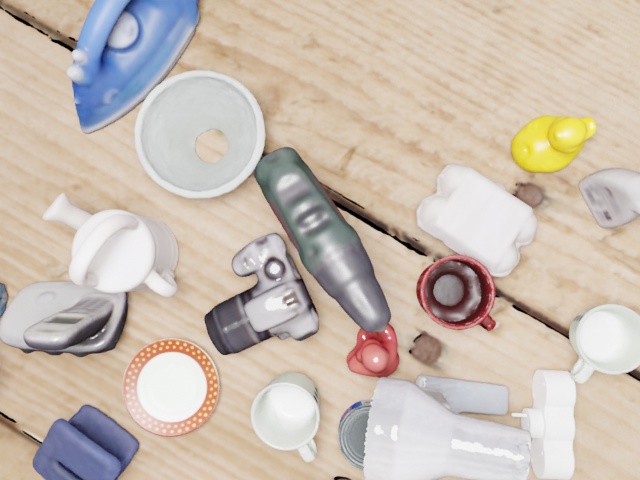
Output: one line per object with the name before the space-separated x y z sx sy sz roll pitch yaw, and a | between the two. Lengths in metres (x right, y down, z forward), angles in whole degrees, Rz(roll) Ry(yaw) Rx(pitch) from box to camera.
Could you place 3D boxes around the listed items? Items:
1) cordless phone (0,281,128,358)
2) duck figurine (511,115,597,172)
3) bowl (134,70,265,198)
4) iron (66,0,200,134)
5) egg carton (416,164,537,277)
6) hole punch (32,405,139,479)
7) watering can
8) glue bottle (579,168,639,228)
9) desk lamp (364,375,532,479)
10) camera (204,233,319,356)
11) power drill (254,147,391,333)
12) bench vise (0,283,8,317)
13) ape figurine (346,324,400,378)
cordless phone | -0.327 0.098 0.691 0.147 0.185 0.094 0 87 0
duck figurine | 0.310 -0.133 0.752 0.104 0.086 0.077 -19 87 -1
bowl | -0.152 -0.133 0.758 0.167 0.074 0.167 0 87 0
iron | -0.259 -0.262 0.732 0.118 0.141 0.258 30 87 2
egg carton | 0.207 -0.027 0.755 0.150 0.069 0.107 33 87 2
hole punch | -0.302 0.283 0.728 0.108 0.091 0.101 35 88 2
watering can | -0.251 0.012 0.691 0.173 0.194 0.101 15 87 1
glue bottle | 0.383 -0.059 0.704 0.037 0.173 0.078 -26 87 -1
desk lamp | 0.146 0.221 0.669 0.203 0.213 0.118 5 87 1
camera | -0.084 0.079 0.734 0.137 0.101 0.143 -26 87 -1
power drill | 0.006 0.002 0.684 0.075 0.208 0.229 -34 87 -1
bench vise | -0.473 0.121 0.672 0.121 0.219 0.207 -11 87 0
ape figurine | 0.070 0.146 0.734 0.078 0.092 0.076 -30 87 -1
